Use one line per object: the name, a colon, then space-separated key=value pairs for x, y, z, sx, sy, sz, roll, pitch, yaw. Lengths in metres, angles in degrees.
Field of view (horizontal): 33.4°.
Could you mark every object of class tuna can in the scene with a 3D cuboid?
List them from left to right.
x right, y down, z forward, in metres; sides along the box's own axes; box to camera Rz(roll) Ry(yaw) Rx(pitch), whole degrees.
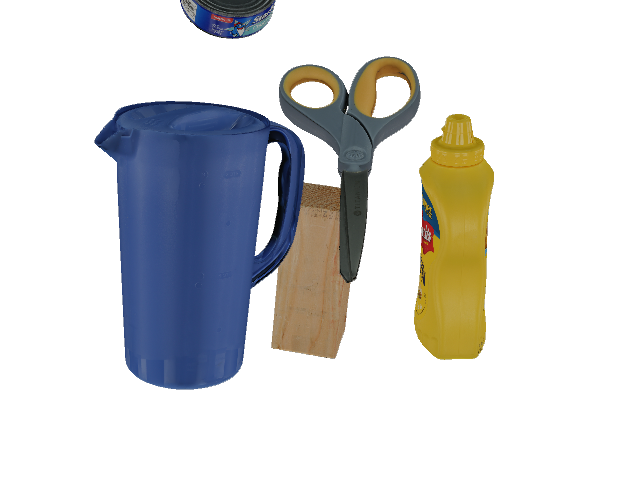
tuna can: x=-0.081 y=-0.221 z=0.945 sx=0.086 sy=0.086 sz=0.034 roll=0 pitch=-30 yaw=-14

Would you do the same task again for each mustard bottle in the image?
mustard bottle: x=0.106 y=-0.007 z=0.851 sx=0.058 sy=0.192 sz=0.096 roll=-1 pitch=26 yaw=0

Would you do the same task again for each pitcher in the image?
pitcher: x=-0.107 y=0.002 z=0.947 sx=0.149 sy=0.243 sz=0.144 roll=10 pitch=20 yaw=15

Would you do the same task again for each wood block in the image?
wood block: x=-0.007 y=0.038 z=1.404 sx=0.090 sy=0.206 sz=0.090 roll=9 pitch=23 yaw=6

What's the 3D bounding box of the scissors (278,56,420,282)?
scissors: x=0.003 y=-0.052 z=0.614 sx=0.096 sy=0.016 sz=0.201 roll=11 pitch=43 yaw=15
